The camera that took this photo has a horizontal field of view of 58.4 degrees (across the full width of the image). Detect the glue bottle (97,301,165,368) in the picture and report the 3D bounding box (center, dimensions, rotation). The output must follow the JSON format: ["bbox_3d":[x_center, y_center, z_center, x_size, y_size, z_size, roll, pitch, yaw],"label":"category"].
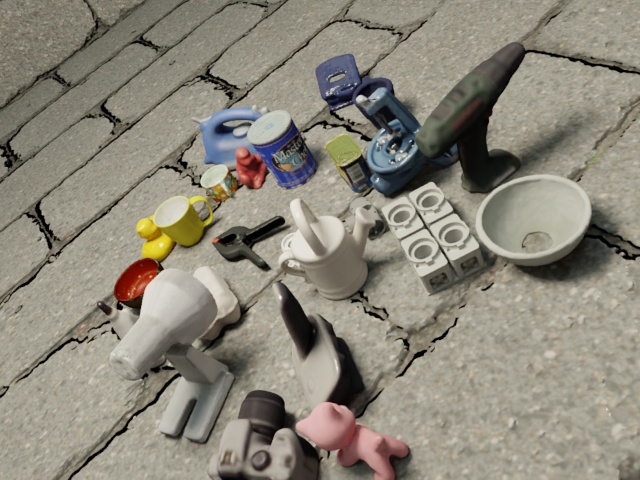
[{"bbox_3d":[-0.345,0.161,1.039,0.037,0.174,0.078,-29,42,4],"label":"glue bottle"}]

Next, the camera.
[{"bbox_3d":[-0.081,0.284,0.819,0.142,0.101,0.137,-10,46,23],"label":"camera"}]

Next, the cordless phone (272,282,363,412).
[{"bbox_3d":[-0.021,0.156,0.840,0.094,0.186,0.147,-32,42,0],"label":"cordless phone"}]

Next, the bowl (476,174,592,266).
[{"bbox_3d":[0.330,-0.018,0.880,0.167,0.075,0.167,-17,44,17],"label":"bowl"}]

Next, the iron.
[{"bbox_3d":[-0.177,-0.265,1.369,0.257,0.142,0.118,-10,46,23],"label":"iron"}]

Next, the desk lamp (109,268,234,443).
[{"bbox_3d":[-0.229,0.182,0.919,0.117,0.214,0.203,-2,50,30],"label":"desk lamp"}]

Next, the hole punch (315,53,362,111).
[{"bbox_3d":[0.050,-0.383,1.383,0.108,0.091,0.101,-19,43,14],"label":"hole punch"}]

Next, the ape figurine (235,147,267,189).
[{"bbox_3d":[-0.164,-0.172,1.310,0.078,0.092,0.076,-40,42,-8],"label":"ape figurine"}]

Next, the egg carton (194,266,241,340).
[{"bbox_3d":[-0.216,0.117,1.082,0.107,0.070,0.149,-39,42,-8],"label":"egg carton"}]

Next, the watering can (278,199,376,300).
[{"bbox_3d":[0.008,0.002,0.963,0.173,0.195,0.100,-38,42,-7],"label":"watering can"}]

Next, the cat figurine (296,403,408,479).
[{"bbox_3d":[0.038,0.258,0.759,0.127,0.118,0.067,8,55,36],"label":"cat figurine"}]

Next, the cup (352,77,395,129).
[{"bbox_3d":[0.125,-0.299,1.256,0.091,0.095,0.117,-26,42,7],"label":"cup"}]

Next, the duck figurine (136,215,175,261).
[{"bbox_3d":[-0.379,-0.007,1.286,0.077,0.086,0.104,-7,48,26],"label":"duck figurine"}]

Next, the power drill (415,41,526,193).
[{"bbox_3d":[0.274,-0.192,0.978,0.230,0.209,0.075,-38,42,-7],"label":"power drill"}]

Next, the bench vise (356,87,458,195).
[{"bbox_3d":[0.157,-0.212,1.059,0.207,0.220,0.121,-44,43,-13],"label":"bench vise"}]
